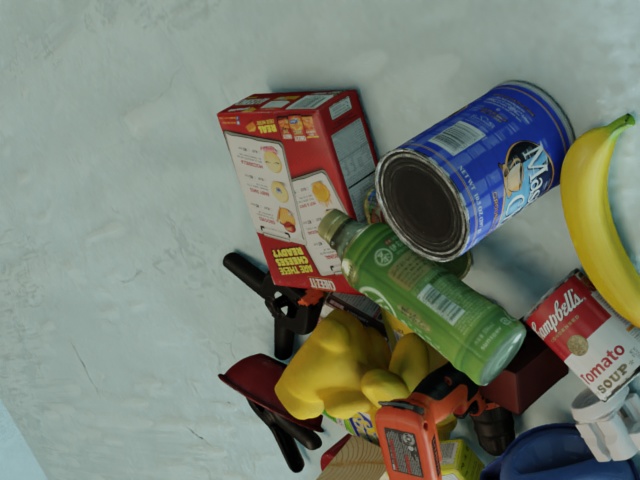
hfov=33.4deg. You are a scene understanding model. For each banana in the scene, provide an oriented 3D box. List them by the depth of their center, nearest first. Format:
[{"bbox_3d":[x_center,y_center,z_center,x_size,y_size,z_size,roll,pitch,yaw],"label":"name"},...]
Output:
[{"bbox_3d":[0.236,-0.012,0.886,0.070,0.037,0.198,17,131,50],"label":"banana"}]

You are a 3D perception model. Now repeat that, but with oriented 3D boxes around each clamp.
[{"bbox_3d":[-0.056,0.072,1.370,0.164,0.036,0.210,57,156,0],"label":"clamp"},{"bbox_3d":[-0.064,0.263,1.562,0.171,0.039,0.120,49,143,24],"label":"clamp"}]

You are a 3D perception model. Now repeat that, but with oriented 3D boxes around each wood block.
[{"bbox_3d":[0.093,0.343,1.298,0.091,0.090,0.206,14,147,55],"label":"wood block"}]

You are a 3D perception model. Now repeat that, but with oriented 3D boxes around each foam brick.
[{"bbox_3d":[0.194,0.120,1.027,0.053,0.078,0.051,23,137,44],"label":"foam brick"}]

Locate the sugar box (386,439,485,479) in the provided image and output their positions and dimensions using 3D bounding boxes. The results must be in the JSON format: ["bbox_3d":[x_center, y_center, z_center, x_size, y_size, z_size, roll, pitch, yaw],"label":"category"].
[{"bbox_3d":[0.160,0.291,1.188,0.094,0.048,0.176,-14,130,38],"label":"sugar box"}]

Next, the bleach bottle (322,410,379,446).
[{"bbox_3d":[0.085,0.221,1.288,0.251,0.068,0.102,31,146,33],"label":"bleach bottle"}]

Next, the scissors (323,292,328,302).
[{"bbox_3d":[-0.008,0.002,1.267,0.202,0.016,0.096,60,149,-5],"label":"scissors"}]

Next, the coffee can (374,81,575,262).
[{"bbox_3d":[0.130,-0.059,0.894,0.103,0.140,0.103,35,143,32],"label":"coffee can"}]

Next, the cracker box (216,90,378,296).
[{"bbox_3d":[-0.007,-0.053,1.150,0.164,0.072,0.213,5,121,46],"label":"cracker box"}]

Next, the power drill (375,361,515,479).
[{"bbox_3d":[0.133,0.177,1.062,0.057,0.187,0.184,2,118,37],"label":"power drill"}]

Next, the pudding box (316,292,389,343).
[{"bbox_3d":[0.041,0.110,1.252,0.090,0.039,0.114,28,145,10],"label":"pudding box"}]

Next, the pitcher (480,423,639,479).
[{"bbox_3d":[0.256,0.312,1.080,0.149,0.144,0.243,45,153,43],"label":"pitcher"}]

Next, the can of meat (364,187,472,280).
[{"bbox_3d":[0.097,-0.008,1.071,0.084,0.057,0.102,18,132,50],"label":"can of meat"}]

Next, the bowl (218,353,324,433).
[{"bbox_3d":[-0.054,0.196,1.427,0.162,0.055,0.162,28,177,1],"label":"bowl"}]

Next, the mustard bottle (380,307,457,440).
[{"bbox_3d":[0.121,0.146,1.173,0.096,0.058,0.191,23,135,46],"label":"mustard bottle"}]

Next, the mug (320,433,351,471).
[{"bbox_3d":[0.058,0.298,1.377,0.093,0.081,0.117,16,130,48],"label":"mug"}]

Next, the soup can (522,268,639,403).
[{"bbox_3d":[0.238,0.084,0.941,0.102,0.068,0.069,48,148,15],"label":"soup can"}]
